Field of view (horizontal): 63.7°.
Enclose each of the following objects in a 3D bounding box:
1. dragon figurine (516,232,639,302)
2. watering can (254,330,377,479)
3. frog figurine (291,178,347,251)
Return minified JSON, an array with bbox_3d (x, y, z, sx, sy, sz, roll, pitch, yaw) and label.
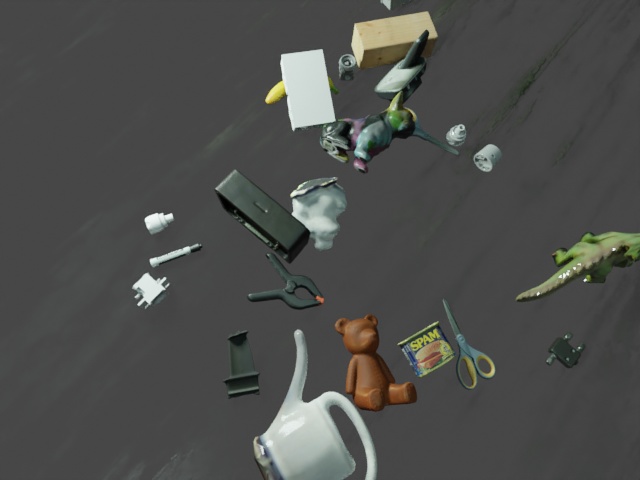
[{"bbox_3d":[0.646,0.031,1.135,0.413,0.239,0.123,-29,80,-14],"label":"dragon figurine"},{"bbox_3d":[-0.034,0.379,1.038,0.225,0.102,0.351,-29,74,-11],"label":"watering can"},{"bbox_3d":[0.004,-0.062,1.224,0.138,0.123,0.157,-24,109,-19],"label":"frog figurine"}]
